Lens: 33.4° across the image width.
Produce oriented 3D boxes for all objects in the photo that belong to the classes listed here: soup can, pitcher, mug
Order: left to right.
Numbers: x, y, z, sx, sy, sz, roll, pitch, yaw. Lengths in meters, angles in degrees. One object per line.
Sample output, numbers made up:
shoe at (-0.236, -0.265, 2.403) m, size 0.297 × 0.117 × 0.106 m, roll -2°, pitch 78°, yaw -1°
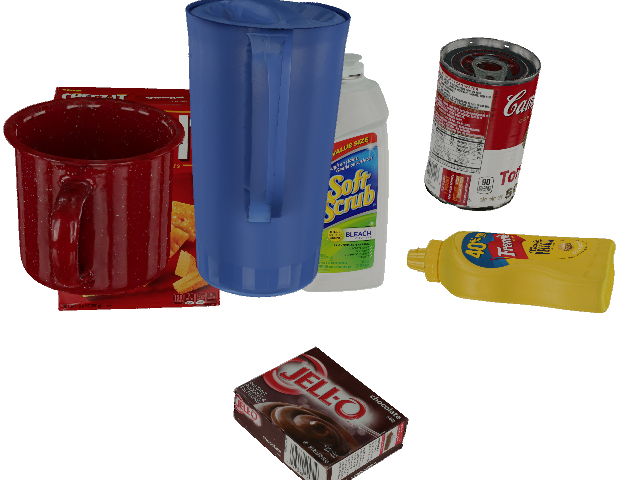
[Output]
mug at (-0.121, -0.018, 0.564) m, size 0.093 × 0.081 × 0.117 m, roll 4°, pitch 27°, yaw -3°
pitcher at (-0.049, -0.076, 0.893) m, size 0.145 × 0.243 × 0.148 m, roll 21°, pitch 28°, yaw 36°
soup can at (0.110, -0.080, 0.741) m, size 0.068 × 0.102 × 0.068 m, roll 3°, pitch 34°, yaw -2°

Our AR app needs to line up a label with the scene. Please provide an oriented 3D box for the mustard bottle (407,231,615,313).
mustard bottle at (0.176, 0.025, 1.006) m, size 0.192 × 0.058 × 0.096 m, roll 4°, pitch 27°, yaw 19°

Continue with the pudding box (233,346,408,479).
pudding box at (-0.001, 0.142, 0.852) m, size 0.089 × 0.039 × 0.114 m, roll -25°, pitch 47°, yaw -36°

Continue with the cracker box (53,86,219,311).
cracker box at (-0.178, -0.039, 1.055) m, size 0.164 × 0.214 × 0.072 m, roll 0°, pitch 21°, yaw -10°

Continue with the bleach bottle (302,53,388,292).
bleach bottle at (0.021, -0.071, 1.128) m, size 0.102 × 0.251 × 0.068 m, roll -3°, pitch 25°, yaw -4°
